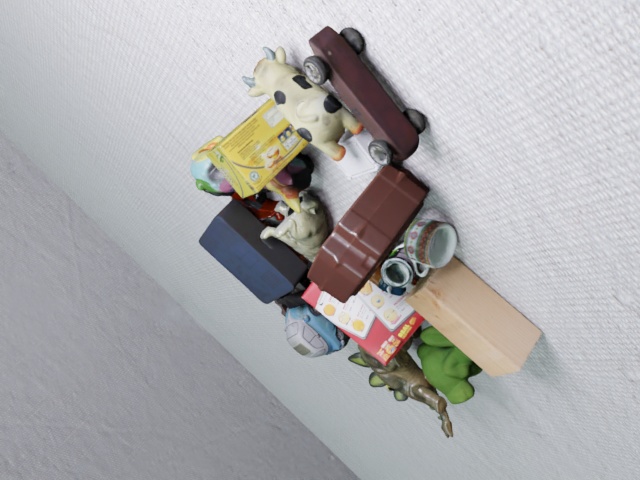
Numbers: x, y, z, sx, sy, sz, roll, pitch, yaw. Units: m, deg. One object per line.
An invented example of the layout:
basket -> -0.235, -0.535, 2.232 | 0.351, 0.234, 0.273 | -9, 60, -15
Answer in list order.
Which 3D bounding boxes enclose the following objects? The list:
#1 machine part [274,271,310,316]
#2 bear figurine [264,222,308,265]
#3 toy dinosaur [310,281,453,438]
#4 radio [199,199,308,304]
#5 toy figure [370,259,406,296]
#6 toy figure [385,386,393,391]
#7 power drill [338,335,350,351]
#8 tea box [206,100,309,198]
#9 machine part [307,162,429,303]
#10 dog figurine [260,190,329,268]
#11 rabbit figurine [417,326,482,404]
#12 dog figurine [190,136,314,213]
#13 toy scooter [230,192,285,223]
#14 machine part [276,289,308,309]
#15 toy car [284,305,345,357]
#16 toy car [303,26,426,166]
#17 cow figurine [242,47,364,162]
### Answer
machine part -> -0.030, 0.152, 1.329 | 0.180, 0.056, 0.179 | 20, 134, 22
bear figurine -> -0.124, 0.021, 1.286 | 0.196, 0.132, 0.120 | 15, 118, 56
toy dinosaur -> 0.146, 0.252, 1.192 | 0.471, 0.105, 0.198 | 54, 145, -4
radio -> -0.152, 0.032, 1.197 | 0.229, 0.073, 0.131 | 44, 137, -7
toy figure -> 0.103, 0.039, 0.982 | 0.154, 0.064, 0.057 | 57, 169, 10
toy figure -> 0.184, 0.330, 1.387 | 0.089, 0.082, 0.180 | 17, 143, 47
power drill -> 0.004, 0.193, 1.444 | 0.207, 0.086, 0.231 | 24, 144, 21
tea box -> -0.090, -0.160, 0.885 | 0.098, 0.169, 0.068 | 52, 155, -17
machine part -> 0.077, -0.008, 0.849 | 0.087, 0.201, 0.201 | 36, 155, 7
dog figurine -> -0.002, -0.006, 1.118 | 0.190, 0.121, 0.172 | 35, 162, -20
rabbit figurine -> 0.279, 0.211, 1.054 | 0.159, 0.121, 0.170 | 45, 138, 9
dog figurine -> -0.120, -0.119, 1.002 | 0.219, 0.191, 0.108 | 41, 154, 42
toy scooter -> -0.144, -0.095, 1.188 | 0.135, 0.075, 0.183 | 21, 151, 39
machine part -> -0.029, 0.131, 1.183 | 0.139, 0.084, 0.039 | -2, 92, 53
toy car -> -0.025, 0.222, 1.269 | 0.161, 0.103, 0.109 | 47, 140, -5
toy car -> 0.058, -0.189, 0.715 | 0.202, 0.089, 0.053 | 48, 159, -11
cow figurine -> -0.033, -0.205, 0.785 | 0.127, 0.085, 0.195 | 28, -162, -43
